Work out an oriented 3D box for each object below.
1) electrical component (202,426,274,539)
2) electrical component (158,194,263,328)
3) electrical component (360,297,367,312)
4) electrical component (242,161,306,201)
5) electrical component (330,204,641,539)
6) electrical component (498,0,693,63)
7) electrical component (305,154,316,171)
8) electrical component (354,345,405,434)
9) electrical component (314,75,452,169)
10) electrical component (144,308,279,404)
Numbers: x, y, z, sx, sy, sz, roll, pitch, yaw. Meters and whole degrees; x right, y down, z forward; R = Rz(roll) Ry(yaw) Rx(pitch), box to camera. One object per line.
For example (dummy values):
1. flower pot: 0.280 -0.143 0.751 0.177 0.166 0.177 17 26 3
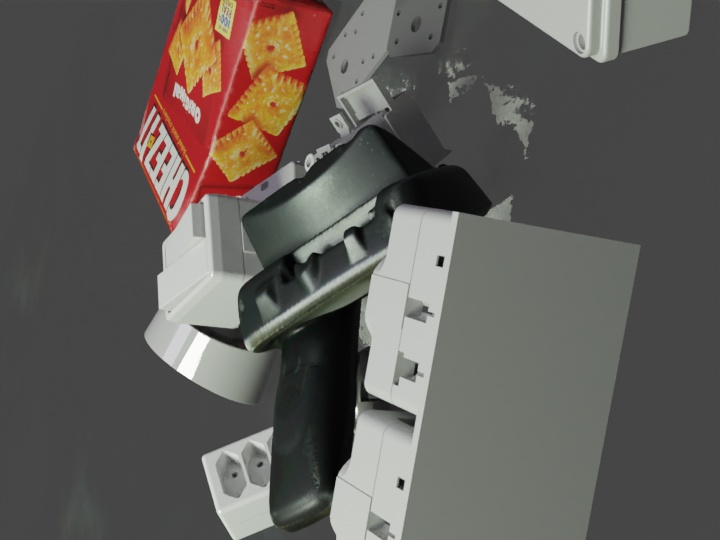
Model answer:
1. electrical component: -0.049 0.143 0.703 0.075 0.083 0.047 73 173 -47
2. electrical component: -0.099 -0.002 0.724 0.096 0.061 0.061 -38 52 50
3. electrical component: 0.000 0.000 0.677 0.040 0.040 0.078 -61 37 32
4. electrical component: -0.046 -0.021 0.751 0.100 0.048 0.099 -25 62 55
5. electrical component: 0.055 0.070 0.504 0.060 0.105 0.186 15 96 59
6. electrical component: 0.102 -0.167 0.492 0.108 0.056 0.108 -126 24 -50
7. electrical component: -0.005 -0.063 0.679 0.035 0.061 0.035 -20 66 56
8. electrical component: 0.023 0.069 0.606 0.057 0.058 0.078 -11 74 55
9. electrical component: 0.011 -0.069 0.638 0.081 0.064 0.042 56 151 -12
10. electrical component: -0.108 0.055 0.794 0.064 0.099 0.099 -63 35 19
